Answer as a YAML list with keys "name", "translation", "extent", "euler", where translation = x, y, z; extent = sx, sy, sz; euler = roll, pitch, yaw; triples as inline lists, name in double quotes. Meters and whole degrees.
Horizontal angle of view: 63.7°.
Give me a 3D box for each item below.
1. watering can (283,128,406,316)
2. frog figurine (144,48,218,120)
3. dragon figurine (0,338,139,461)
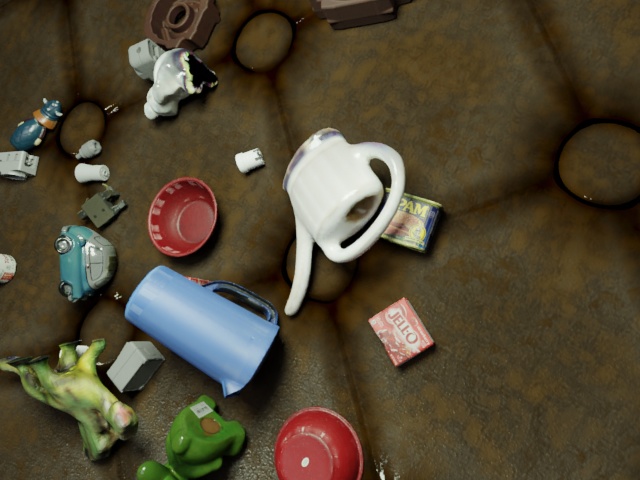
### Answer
- name: "watering can"
  translation: [0.003, -0.045, 0.904]
  extent: [0.343, 0.103, 0.228]
  euler: [-48, 55, 24]
- name: "frog figurine"
  translation: [-0.320, -0.333, 1.098]
  extent: [0.158, 0.120, 0.141]
  euler: [-15, 40, 26]
- name: "dragon figurine"
  translation: [-0.479, 0.317, 0.984]
  extent: [0.407, 0.123, 0.242]
  euler: [-15, 96, 37]
